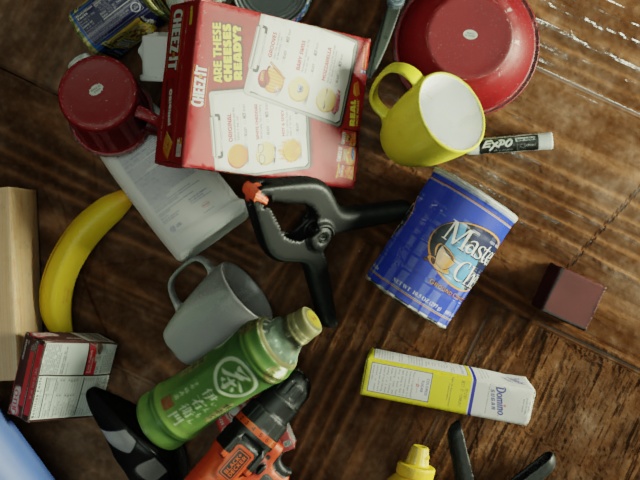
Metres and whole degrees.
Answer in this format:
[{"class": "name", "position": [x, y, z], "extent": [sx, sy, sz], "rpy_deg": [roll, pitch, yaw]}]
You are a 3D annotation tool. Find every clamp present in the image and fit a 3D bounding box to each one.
[{"class": "clamp", "position": [-0.007, 0.001, 1.117], "extent": [0.209, 0.036, 0.164], "rpy_deg": [23, 99, -40]}, {"class": "clamp", "position": [0.167, 0.282, 1.159], "extent": [0.120, 0.039, 0.171], "rpy_deg": [28, 93, 4]}]

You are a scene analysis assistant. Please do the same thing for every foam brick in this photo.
[{"class": "foam brick", "position": [0.262, 0.059, 1.129], "extent": [0.051, 0.078, 0.053], "rpy_deg": [24, 94, 2]}]

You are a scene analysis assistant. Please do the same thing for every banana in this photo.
[{"class": "banana", "position": [-0.270, 0.028, 1.195], "extent": [0.069, 0.037, 0.198], "rpy_deg": [17, 96, -26]}]

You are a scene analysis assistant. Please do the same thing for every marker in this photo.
[{"class": "marker", "position": [0.191, -0.103, 1.161], "extent": [0.121, 0.020, 0.020], "rpy_deg": [-4, 91, 5]}]

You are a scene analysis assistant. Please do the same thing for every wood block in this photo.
[{"class": "wood block", "position": [-0.364, 0.048, 1.174], "extent": [0.091, 0.090, 0.206], "rpy_deg": [-3, 90, 4]}]

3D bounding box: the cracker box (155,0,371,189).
[{"class": "cracker box", "position": [-0.056, -0.145, 1.099], "extent": [0.213, 0.072, 0.164], "rpy_deg": [5, 92, -36]}]

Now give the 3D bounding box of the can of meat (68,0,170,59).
[{"class": "can of meat", "position": [-0.215, -0.241, 1.152], "extent": [0.084, 0.102, 0.057], "rpy_deg": [-36, 88, 6]}]

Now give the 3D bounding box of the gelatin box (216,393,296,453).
[{"class": "gelatin box", "position": [-0.075, 0.200, 1.182], "extent": [0.073, 0.030, 0.089], "rpy_deg": [-21, 89, 4]}]

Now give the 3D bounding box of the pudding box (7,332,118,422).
[{"class": "pudding box", "position": [-0.277, 0.148, 1.156], "extent": [0.039, 0.113, 0.090], "rpy_deg": [17, 94, 35]}]

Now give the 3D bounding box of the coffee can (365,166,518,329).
[{"class": "coffee can", "position": [0.128, 0.008, 1.126], "extent": [0.103, 0.103, 0.140], "rpy_deg": [33, 93, 3]}]

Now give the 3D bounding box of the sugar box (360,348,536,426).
[{"class": "sugar box", "position": [0.133, 0.155, 1.133], "extent": [0.176, 0.093, 0.048], "rpy_deg": [13, 92, 5]}]

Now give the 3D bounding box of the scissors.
[{"class": "scissors", "position": [0.069, -0.271, 1.143], "extent": [0.096, 0.016, 0.201], "rpy_deg": [32, 76, 13]}]

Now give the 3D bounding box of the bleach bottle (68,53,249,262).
[{"class": "bleach bottle", "position": [-0.188, -0.103, 1.172], "extent": [0.102, 0.068, 0.251], "rpy_deg": [-35, 84, -5]}]

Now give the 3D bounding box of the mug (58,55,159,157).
[{"class": "mug", "position": [-0.212, -0.136, 1.104], "extent": [0.117, 0.081, 0.093], "rpy_deg": [24, 80, 4]}]

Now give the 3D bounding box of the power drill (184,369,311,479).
[{"class": "power drill", "position": [-0.030, 0.255, 1.141], "extent": [0.187, 0.057, 0.184], "rpy_deg": [44, 85, -12]}]

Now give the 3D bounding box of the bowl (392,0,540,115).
[{"class": "bowl", "position": [0.158, -0.214, 1.144], "extent": [0.162, 0.055, 0.162], "rpy_deg": [0, 91, 4]}]

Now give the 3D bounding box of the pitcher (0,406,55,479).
[{"class": "pitcher", "position": [-0.341, 0.289, 1.145], "extent": [0.145, 0.149, 0.243], "rpy_deg": [-31, 106, 13]}]

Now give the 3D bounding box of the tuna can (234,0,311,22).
[{"class": "tuna can", "position": [-0.051, -0.274, 1.171], "extent": [0.086, 0.033, 0.086], "rpy_deg": [0, 91, 5]}]

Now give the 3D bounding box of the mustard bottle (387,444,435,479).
[{"class": "mustard bottle", "position": [0.088, 0.313, 1.138], "extent": [0.058, 0.096, 0.191], "rpy_deg": [11, 91, 31]}]

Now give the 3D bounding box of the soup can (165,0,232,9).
[{"class": "soup can", "position": [-0.147, -0.291, 1.161], "extent": [0.068, 0.068, 0.102], "rpy_deg": [-29, 89, 4]}]
